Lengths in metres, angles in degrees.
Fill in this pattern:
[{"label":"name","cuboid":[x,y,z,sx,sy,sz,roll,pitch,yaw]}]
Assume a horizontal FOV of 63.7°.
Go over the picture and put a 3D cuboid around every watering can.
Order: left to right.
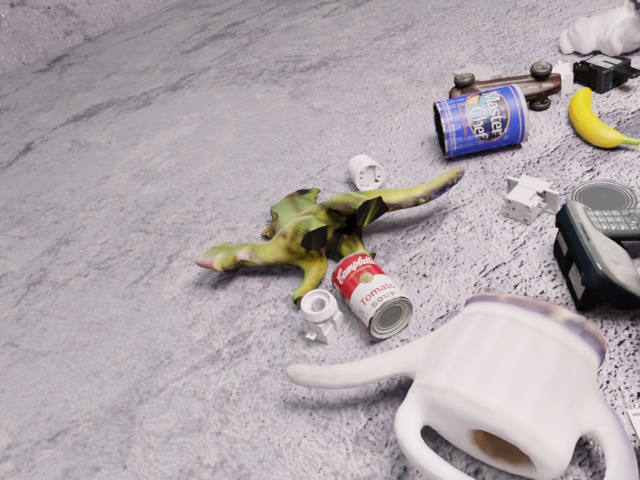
[{"label":"watering can","cuboid":[0.147,0.142,0.546,0.350,0.101,0.228,19,50,34]}]

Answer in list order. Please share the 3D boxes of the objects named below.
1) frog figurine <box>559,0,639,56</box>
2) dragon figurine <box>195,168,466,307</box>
[{"label":"frog figurine","cuboid":[0.592,-0.426,1.071,0.121,0.141,0.157,30,-48,-29]},{"label":"dragon figurine","cuboid":[0.002,-0.041,0.814,0.413,0.120,0.246,-29,34,-16]}]
